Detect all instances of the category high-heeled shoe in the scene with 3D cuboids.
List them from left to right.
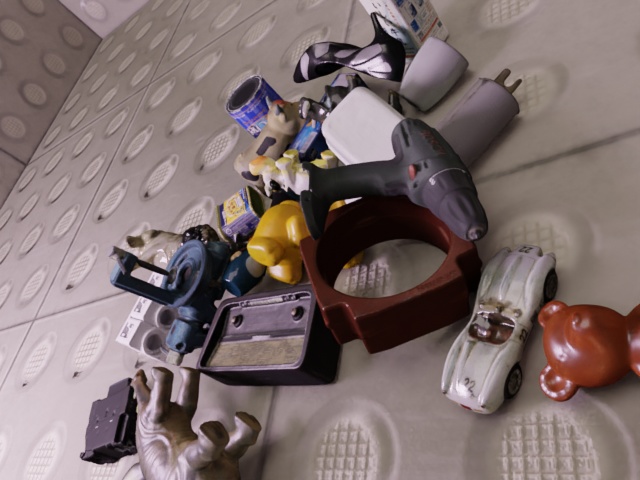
[{"bbox_3d":[0.051,-0.307,0.995,0.249,0.086,0.145,-25,76,44],"label":"high-heeled shoe"}]

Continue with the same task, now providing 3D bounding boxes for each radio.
[{"bbox_3d":[-0.074,0.145,0.805,0.230,0.073,0.131,-12,51,38],"label":"radio"}]

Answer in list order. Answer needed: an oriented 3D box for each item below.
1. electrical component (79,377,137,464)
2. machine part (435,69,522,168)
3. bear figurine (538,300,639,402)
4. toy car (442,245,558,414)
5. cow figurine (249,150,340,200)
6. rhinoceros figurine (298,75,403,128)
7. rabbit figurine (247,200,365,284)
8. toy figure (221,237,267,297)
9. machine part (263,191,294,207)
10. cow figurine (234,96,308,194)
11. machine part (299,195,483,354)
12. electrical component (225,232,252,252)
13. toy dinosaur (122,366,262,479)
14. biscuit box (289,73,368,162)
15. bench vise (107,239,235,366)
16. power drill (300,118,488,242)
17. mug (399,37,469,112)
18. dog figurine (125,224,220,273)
[{"bbox_3d":[-0.357,0.316,0.953,0.115,0.058,0.134,-27,43,23],"label":"electrical component"},{"bbox_3d":[0.203,-0.146,0.778,0.243,0.079,0.079,-49,38,1],"label":"machine part"},{"bbox_3d":[0.283,0.077,0.472,0.196,0.131,0.120,-5,52,35],"label":"bear figurine"},{"bbox_3d":[0.200,0.092,0.595,0.074,0.056,0.201,9,66,48],"label":"toy car"},{"bbox_3d":[-0.044,-0.108,0.959,0.168,0.098,0.068,5,34,27],"label":"cow figurine"},{"bbox_3d":[0.055,-0.223,0.948,0.190,0.073,0.112,18,88,16],"label":"rhinoceros figurine"},{"bbox_3d":[-0.002,-0.003,0.854,0.173,0.121,0.162,8,54,32],"label":"rabbit figurine"},{"bbox_3d":[-0.105,0.029,0.911,0.058,0.064,0.154,13,49,31],"label":"toy figure"},{"bbox_3d":[-0.077,-0.066,1.019,0.084,0.039,0.139,-10,50,29],"label":"machine part"},{"bbox_3d":[-0.092,-0.196,1.069,0.195,0.127,0.086,-46,41,9],"label":"cow figurine"},{"bbox_3d":[0.087,0.032,0.688,0.201,0.087,0.201,-21,42,-1],"label":"machine part"},{"bbox_3d":[-0.138,0.010,0.992,0.102,0.078,0.045,8,90,54],"label":"electrical component"},{"bbox_3d":[-0.158,0.315,0.703,0.472,0.105,0.198,30,99,45],"label":"toy dinosaur"},{"bbox_3d":[0.020,-0.224,1.035,0.059,0.062,0.202,19,73,50],"label":"biscuit box"},{"bbox_3d":[-0.246,0.085,0.881,0.129,0.240,0.223,25,85,50],"label":"bench vise"},{"bbox_3d":[0.080,-0.064,0.668,0.207,0.085,0.232,-17,41,12],"label":"power drill"},{"bbox_3d":[0.179,-0.280,0.913,0.107,0.080,0.110,-54,42,9],"label":"mug"},{"bbox_3d":[-0.297,0.009,1.138,0.191,0.121,0.172,-27,44,5],"label":"dog figurine"}]
